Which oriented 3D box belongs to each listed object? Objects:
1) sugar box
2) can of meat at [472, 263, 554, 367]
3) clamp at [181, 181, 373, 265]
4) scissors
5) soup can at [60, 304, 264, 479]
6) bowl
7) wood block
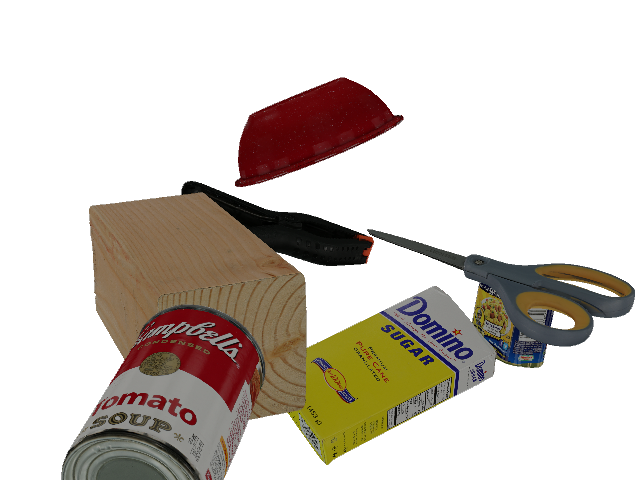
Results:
[{"bbox_3d":[0.055,0.113,0.926,0.176,0.048,0.093,-27,52,-17],"label":"sugar box"},{"bbox_3d":[0.207,0.080,1.149,0.057,0.084,0.102,2,17,-23],"label":"can of meat"},{"bbox_3d":[-0.041,-0.005,1.118,0.209,0.036,0.164,14,19,-15],"label":"clamp"},{"bbox_3d":[0.111,0.030,0.737,0.202,0.016,0.096,10,31,21],"label":"scissors"},{"bbox_3d":[-0.071,0.085,0.498,0.068,0.068,0.102,0,28,13],"label":"soup can"},{"bbox_3d":[-0.011,-0.103,0.946,0.162,0.055,0.162,-22,9,3],"label":"bowl"},{"bbox_3d":[-0.088,0.039,0.711,0.090,0.090,0.206,-7,19,-21],"label":"wood block"}]
